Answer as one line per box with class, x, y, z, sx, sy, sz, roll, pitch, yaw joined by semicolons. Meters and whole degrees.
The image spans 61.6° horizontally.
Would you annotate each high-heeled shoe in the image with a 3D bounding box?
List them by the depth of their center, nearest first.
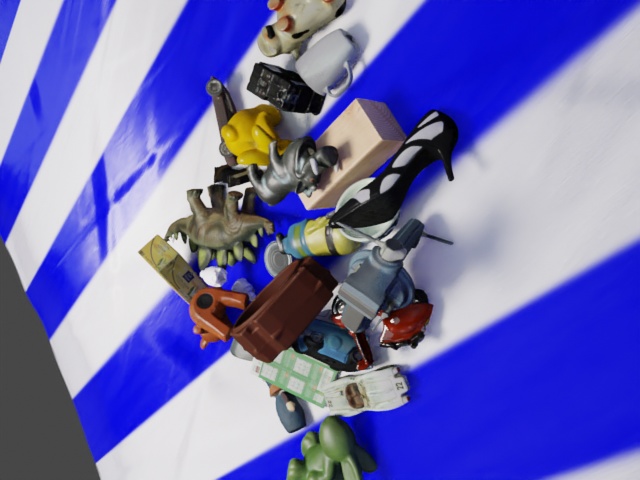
high-heeled shoe;0.112;-0.117;0.882;0.249;0.086;0.145;-22;58;18

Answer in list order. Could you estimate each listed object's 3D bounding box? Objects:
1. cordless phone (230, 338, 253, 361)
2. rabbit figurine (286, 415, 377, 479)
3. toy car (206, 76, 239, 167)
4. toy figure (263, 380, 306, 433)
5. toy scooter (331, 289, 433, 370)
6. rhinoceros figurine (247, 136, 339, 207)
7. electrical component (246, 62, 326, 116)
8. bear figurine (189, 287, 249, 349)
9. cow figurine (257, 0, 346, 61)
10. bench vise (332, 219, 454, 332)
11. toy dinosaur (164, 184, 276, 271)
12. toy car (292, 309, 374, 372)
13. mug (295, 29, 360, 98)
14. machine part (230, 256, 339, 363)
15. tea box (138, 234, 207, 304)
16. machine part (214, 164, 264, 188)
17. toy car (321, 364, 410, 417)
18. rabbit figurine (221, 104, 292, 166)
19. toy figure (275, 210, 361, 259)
cordless phone;-0.094;0.233;1.165;0.184;0.089;0.146;36;119;16
rabbit figurine;0.024;0.424;1.047;0.159;0.121;0.170;30;125;21
toy car;-0.206;-0.261;1.183;0.053;0.089;0.202;-11;86;4
toy figure;-0.082;0.344;1.180;0.064;0.058;0.154;-42;64;30
toy scooter;0.109;0.157;0.938;0.184;0.075;0.135;-7;75;19
rhinoceros figurine;-0.049;-0.122;0.950;0.190;0.073;0.112;-26;78;40
electrical component;-0.072;-0.294;1.039;0.134;0.115;0.058;39;115;31
bear figurine;-0.229;0.188;1.226;0.132;0.120;0.195;19;149;14
cow figurine;-0.037;-0.409;1.003;0.195;0.127;0.085;-27;78;26
bench vise;0.107;0.036;0.847;0.129;0.240;0.223;27;141;22
toy dinosaur;-0.248;-0.027;1.242;0.472;0.105;0.198;8;105;47
toy car;0.029;0.184;1.022;0.109;0.161;0.103;-38;28;60
mug;0.023;-0.321;0.976;0.107;0.080;0.110;-42;63;27
machine part;-0.072;0.128;1.016;0.087;0.201;0.201;43;162;-8
tea box;-0.356;0.073;1.309;0.098;0.169;0.068;36;74;31
machine part;-0.188;-0.143;1.196;0.139;0.084;0.039;14;128;48
toy car;0.086;0.290;1.024;0.202;0.056;0.073;-26;79;41
rabbit figurine;-0.100;-0.193;1.074;0.173;0.162;0.121;34;106;13
toy figure;0.000;-0.004;1.043;0.180;0.082;0.089;-18;103;34
